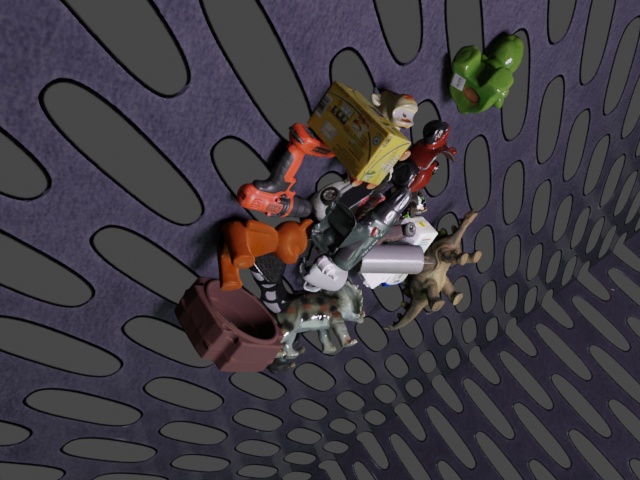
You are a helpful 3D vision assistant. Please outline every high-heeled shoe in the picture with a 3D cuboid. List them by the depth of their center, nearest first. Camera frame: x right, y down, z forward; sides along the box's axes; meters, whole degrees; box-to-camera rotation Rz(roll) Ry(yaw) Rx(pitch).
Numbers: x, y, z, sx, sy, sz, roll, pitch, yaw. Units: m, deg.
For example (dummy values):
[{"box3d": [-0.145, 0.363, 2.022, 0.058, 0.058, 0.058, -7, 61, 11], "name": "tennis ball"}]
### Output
[{"box3d": [-0.138, 0.089, 1.221, 0.145, 0.086, 0.248, -13, 136, 33], "name": "high-heeled shoe"}]

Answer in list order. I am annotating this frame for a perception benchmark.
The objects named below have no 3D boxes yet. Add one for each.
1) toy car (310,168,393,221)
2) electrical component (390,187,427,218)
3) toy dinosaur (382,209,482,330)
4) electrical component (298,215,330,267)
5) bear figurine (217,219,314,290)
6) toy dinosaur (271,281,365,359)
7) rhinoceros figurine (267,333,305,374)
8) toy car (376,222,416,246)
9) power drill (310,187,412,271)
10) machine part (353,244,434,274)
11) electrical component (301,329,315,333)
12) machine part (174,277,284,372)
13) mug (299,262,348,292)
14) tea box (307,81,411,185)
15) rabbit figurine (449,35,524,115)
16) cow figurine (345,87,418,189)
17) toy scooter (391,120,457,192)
[{"box3d": [0.070, -0.110, 1.151, 0.202, 0.056, 0.073, -34, 142, -8], "name": "toy car"}, {"box3d": [0.208, -0.096, 1.272, 0.078, 0.102, 0.045, -15, 141, 6], "name": "electrical component"}, {"box3d": [0.310, 0.108, 1.527, 0.105, 0.199, 0.471, 7, 118, -38], "name": "toy dinosaur"}, {"box3d": [-0.002, -0.004, 1.214, 0.134, 0.058, 0.114, -18, 142, -30], "name": "electrical component"}, {"box3d": [-0.101, 0.022, 1.064, 0.196, 0.132, 0.120, 5, 142, -29], "name": "bear figurine"}, {"box3d": [-0.041, 0.197, 1.367, 0.405, 0.192, 0.131, -2, 157, -22], "name": "toy dinosaur"}, {"box3d": [-0.106, 0.299, 1.502, 0.112, 0.073, 0.190, -5, 139, -26], "name": "rhinoceros figurine"}, {"box3d": [0.148, -0.014, 1.317, 0.202, 0.089, 0.053, -8, 97, -41], "name": "toy car"}, {"box3d": [0.083, -0.034, 1.135, 0.232, 0.086, 0.207, -51, 161, 19], "name": "power drill"}, {"box3d": [0.171, 0.047, 1.352, 0.243, 0.079, 0.079, 1, 136, -14], "name": "machine part"}, {"box3d": [-0.031, 0.226, 1.497, 0.075, 0.048, 0.119, -9, 137, -37], "name": "electrical component"}, {"box3d": [-0.185, 0.174, 1.123, 0.087, 0.202, 0.201, -49, 147, 14], "name": "machine part"}, {"box3d": [-0.005, 0.082, 1.314, 0.107, 0.081, 0.109, 20, 129, -43], "name": "mug"}, {"box3d": [0.064, -0.186, 0.932, 0.068, 0.170, 0.098, 7, 129, -49], "name": "tea box"}, {"box3d": [0.354, -0.333, 1.089, 0.170, 0.121, 0.159, -45, 155, -17], "name": "rabbit figurine"}, {"box3d": [0.114, -0.202, 1.031, 0.085, 0.127, 0.195, -4, 150, -41], "name": "cow figurine"}, {"box3d": [0.248, -0.179, 1.219, 0.135, 0.075, 0.183, 8, 123, -48], "name": "toy scooter"}]
